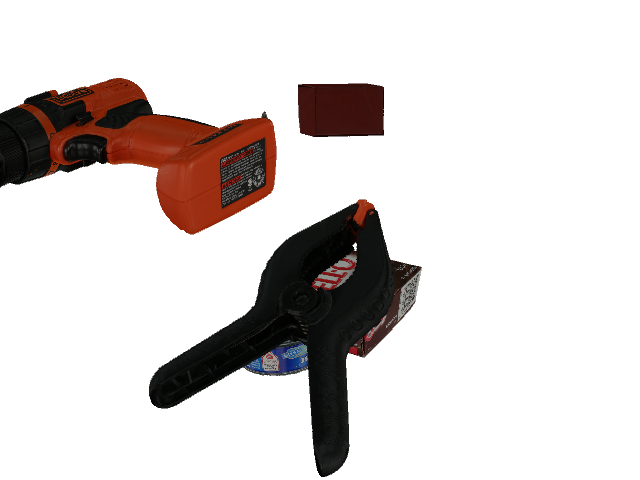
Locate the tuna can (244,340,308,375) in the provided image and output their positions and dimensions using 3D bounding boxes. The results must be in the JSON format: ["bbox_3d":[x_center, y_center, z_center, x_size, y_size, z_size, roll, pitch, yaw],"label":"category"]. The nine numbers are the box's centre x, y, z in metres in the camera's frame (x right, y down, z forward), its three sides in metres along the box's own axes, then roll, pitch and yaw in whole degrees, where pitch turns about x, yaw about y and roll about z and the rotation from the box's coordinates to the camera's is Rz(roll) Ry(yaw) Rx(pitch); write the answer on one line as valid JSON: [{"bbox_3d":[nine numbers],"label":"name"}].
[{"bbox_3d":[-0.041,0.102,1.077,0.086,0.034,0.086,-4,21,1],"label":"tuna can"}]

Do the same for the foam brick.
[{"bbox_3d":[0.021,-0.134,1.098,0.078,0.051,0.053,-3,12,-19],"label":"foam brick"}]

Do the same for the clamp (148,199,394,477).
[{"bbox_3d":[-0.002,0.051,0.598,0.120,0.171,0.039,29,-25,24],"label":"clamp"}]

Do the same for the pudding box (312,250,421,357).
[{"bbox_3d":[0.019,0.045,0.854,0.090,0.039,0.113,15,24,23],"label":"pudding box"}]

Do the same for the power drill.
[{"bbox_3d":[-0.139,-0.059,0.720,0.188,0.057,0.184,17,32,30],"label":"power drill"}]
